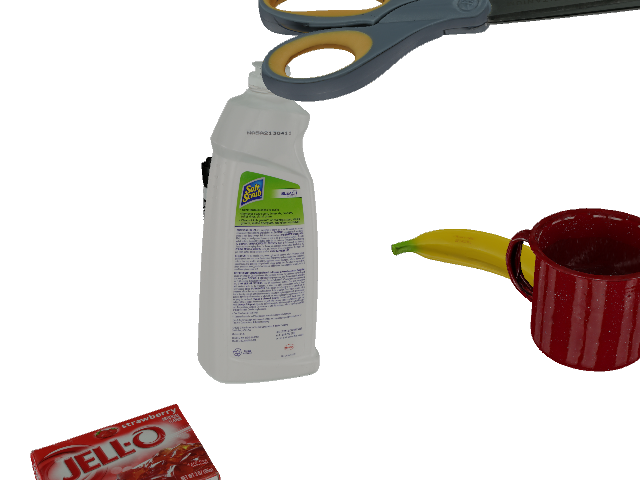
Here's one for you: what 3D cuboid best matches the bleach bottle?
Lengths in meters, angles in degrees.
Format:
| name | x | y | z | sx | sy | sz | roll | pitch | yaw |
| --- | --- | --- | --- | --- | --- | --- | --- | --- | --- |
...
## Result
| name | x | y | z | sx | sy | sz | roll | pitch | yaw |
| --- | --- | --- | --- | --- | --- | --- | --- | --- | --- |
| bleach bottle | -0.042 | -0.014 | 0.844 | 0.102 | 0.251 | 0.068 | -4 | 21 | -26 |

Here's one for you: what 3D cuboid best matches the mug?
| name | x | y | z | sx | sy | sz | roll | pitch | yaw |
| --- | --- | --- | --- | --- | --- | --- | --- | --- | --- |
| mug | 0.178 | 0.031 | 0.737 | 0.117 | 0.081 | 0.093 | 23 | 39 | 36 |

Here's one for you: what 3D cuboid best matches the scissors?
| name | x | y | z | sx | sy | sz | roll | pitch | yaw |
| --- | --- | --- | --- | --- | --- | --- | --- | --- | --- |
| scissors | 0.058 | -0.095 | 0.503 | 0.202 | 0.096 | 0.016 | 9 | -38 | 20 |

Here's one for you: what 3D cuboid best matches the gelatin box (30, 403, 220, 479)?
| name | x | y | z | sx | sy | sz | roll | pitch | yaw |
| --- | --- | --- | --- | --- | --- | --- | --- | --- | --- |
| gelatin box | -0.107 | 0.131 | 0.586 | 0.089 | 0.030 | 0.073 | -15 | 29 | -20 |

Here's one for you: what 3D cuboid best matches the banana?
| name | x | y | z | sx | sy | sz | roll | pitch | yaw |
| --- | --- | --- | --- | --- | --- | --- | --- | --- | --- |
| banana | 0.169 | 0.022 | 1.053 | 0.198 | 0.037 | 0.069 | 14 | 41 | 36 |

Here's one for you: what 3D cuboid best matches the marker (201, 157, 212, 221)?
| name | x | y | z | sx | sy | sz | roll | pitch | yaw |
| --- | --- | --- | --- | --- | --- | --- | --- | --- | --- |
| marker | -0.107 | -0.026 | 1.058 | 0.020 | 0.121 | 0.020 | 0 | 27 | 0 |
